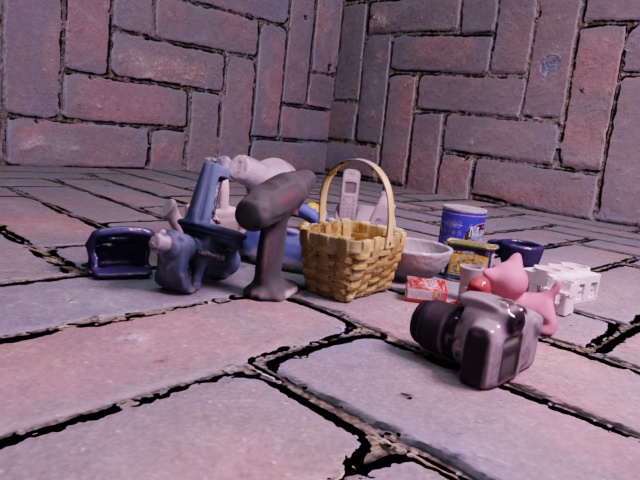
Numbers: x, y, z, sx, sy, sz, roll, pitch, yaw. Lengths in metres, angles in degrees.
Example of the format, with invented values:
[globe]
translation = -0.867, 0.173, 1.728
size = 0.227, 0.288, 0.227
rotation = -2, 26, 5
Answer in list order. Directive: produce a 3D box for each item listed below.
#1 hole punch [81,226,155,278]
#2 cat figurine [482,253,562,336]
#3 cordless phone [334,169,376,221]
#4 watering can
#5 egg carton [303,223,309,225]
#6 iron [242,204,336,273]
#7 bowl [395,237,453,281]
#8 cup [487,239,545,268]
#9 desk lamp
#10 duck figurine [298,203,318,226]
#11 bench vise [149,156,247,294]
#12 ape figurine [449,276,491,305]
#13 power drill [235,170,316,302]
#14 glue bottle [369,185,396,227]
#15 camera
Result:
[hole punch]
translation = -0.348, 0.013, 0.988
size = 0.109, 0.091, 0.100
rotation = -1, 12, -31
[cat figurine]
translation = 0.323, 0.082, 0.924
size = 0.127, 0.118, 0.067
rotation = 9, 11, 14
[cordless phone]
translation = 0.118, -0.104, 1.618
size = 0.147, 0.185, 0.094
rotation = 5, 11, -5
[watering can]
translation = -0.213, -0.045, 1.092
size = 0.100, 0.194, 0.173
rotation = 12, 12, 28
[egg carton]
translation = 0.012, 0.005, 1.296
size = 0.107, 0.069, 0.150
rotation = 2, 11, -19
[iron]
translation = -0.044, -0.014, 1.169
size = 0.257, 0.141, 0.119
rotation = 11, 12, 25
[bowl]
translation = 0.185, 0.043, 1.173
size = 0.167, 0.075, 0.167
rotation = 6, 11, -1
[cup]
translation = 0.406, 0.048, 1.213
size = 0.117, 0.095, 0.092
rotation = 12, 12, 30
[desk lamp]
translation = -0.145, -0.082, 1.277
size = 0.117, 0.213, 0.204
rotation = 11, 12, 27
[duck figurine]
translation = -0.021, -0.061, 1.583
size = 0.077, 0.086, 0.105
rotation = 10, 11, 19
[bench vise]
translation = -0.189, -0.029, 0.950
size = 0.121, 0.220, 0.207
rotation = 7, 11, 7
[ape figurine]
translation = 0.231, 0.098, 0.855
size = 0.077, 0.092, 0.076
rotation = 15, 14, 40
[power drill]
translation = -0.070, -0.012, 0.959
size = 0.075, 0.208, 0.230
rotation = 10, 11, 19
[glue bottle]
translation = 0.165, -0.069, 1.494
size = 0.078, 0.173, 0.037
rotation = 7, 11, 7
[camera]
translation = 0.198, 0.112, 0.742
size = 0.136, 0.101, 0.144
rotation = 15, 14, 41
